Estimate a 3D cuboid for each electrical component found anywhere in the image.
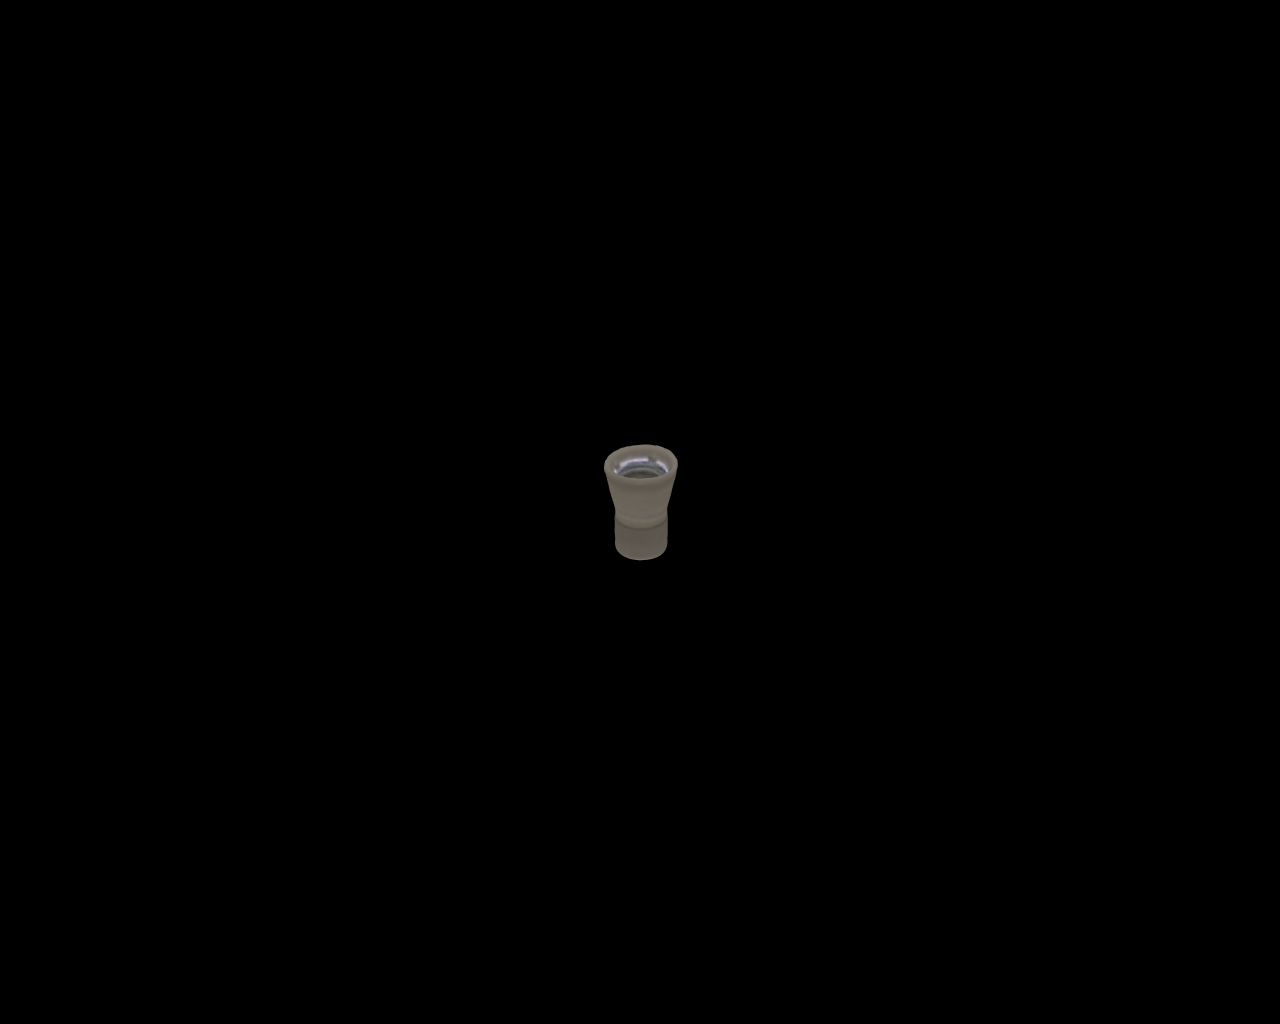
[{"bbox_3d":[0.001,-0.003,0.650,0.044,0.065,0.044,0,31,0],"label":"electrical component"}]
